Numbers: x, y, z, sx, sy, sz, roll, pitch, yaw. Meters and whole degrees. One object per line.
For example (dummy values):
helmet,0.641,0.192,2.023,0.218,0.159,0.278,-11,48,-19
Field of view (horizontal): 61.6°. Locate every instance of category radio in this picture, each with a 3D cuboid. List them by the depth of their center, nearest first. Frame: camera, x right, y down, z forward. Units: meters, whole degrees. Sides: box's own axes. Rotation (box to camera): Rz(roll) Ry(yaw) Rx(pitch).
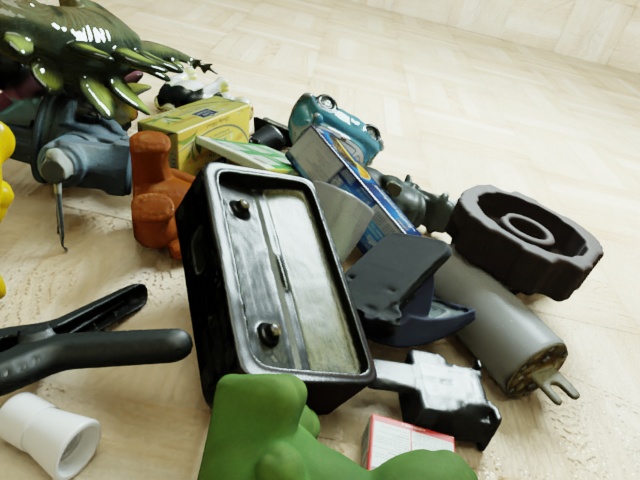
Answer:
radio,-0.048,0.038,0.485,0.131,0.073,0.230,9,47,-35

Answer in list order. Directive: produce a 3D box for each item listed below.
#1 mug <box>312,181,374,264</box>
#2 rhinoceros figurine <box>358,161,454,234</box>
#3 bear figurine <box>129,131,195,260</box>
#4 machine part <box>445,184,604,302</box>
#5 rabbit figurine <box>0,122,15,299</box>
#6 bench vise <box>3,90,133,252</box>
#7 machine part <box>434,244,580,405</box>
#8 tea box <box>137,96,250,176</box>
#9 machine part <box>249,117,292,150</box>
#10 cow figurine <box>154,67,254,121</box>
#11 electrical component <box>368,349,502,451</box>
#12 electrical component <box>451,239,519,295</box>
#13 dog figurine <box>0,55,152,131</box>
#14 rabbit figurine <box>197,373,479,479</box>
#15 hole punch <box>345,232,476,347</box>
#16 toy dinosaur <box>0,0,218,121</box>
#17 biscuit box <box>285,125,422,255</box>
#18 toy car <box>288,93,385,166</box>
mug,-0.001,-0.002,0.619,0.081,0.107,0.109,30,-9,-9
rhinoceros figurine,0.099,-0.061,0.776,0.190,0.073,0.112,24,19,15
bear figurine,-0.112,-0.040,0.613,0.196,0.132,0.120,0,62,-15
machine part,0.234,0.000,0.625,0.179,0.056,0.179,16,29,-9
rabbit figurine,-0.333,-0.018,0.480,0.122,0.173,0.162,-14,87,-36
bench vise,-0.332,-0.112,0.621,0.241,0.128,0.224,12,30,-12
machine part,0.178,0.081,0.583,0.079,0.079,0.243,-5,38,-28
tea box,-0.169,-0.132,0.745,0.068,0.098,0.169,17,33,19
machine part,-0.090,-0.171,0.899,0.084,0.039,0.139,27,32,4
cow figurine,-0.198,-0.231,0.910,0.168,0.068,0.098,24,47,25
electrical component,0.095,0.141,0.485,0.119,0.047,0.075,8,33,-10
electrical component,0.243,0.014,0.729,0.115,0.058,0.134,-5,37,-31
dog figurine,-0.356,-0.224,0.752,0.219,0.191,0.109,-19,37,-19
rabbit figurine,0.013,0.166,0.328,0.170,0.121,0.159,4,48,8
hole punch,0.080,0.063,0.550,0.116,0.092,0.142,-38,25,-17
toy dinosaur,-0.280,-0.237,0.656,0.198,0.105,0.471,41,27,0
biscuit box,0.042,-0.058,0.697,0.203,0.059,0.062,52,22,21
toy car,0.016,-0.151,0.863,0.161,0.109,0.103,29,56,-9
